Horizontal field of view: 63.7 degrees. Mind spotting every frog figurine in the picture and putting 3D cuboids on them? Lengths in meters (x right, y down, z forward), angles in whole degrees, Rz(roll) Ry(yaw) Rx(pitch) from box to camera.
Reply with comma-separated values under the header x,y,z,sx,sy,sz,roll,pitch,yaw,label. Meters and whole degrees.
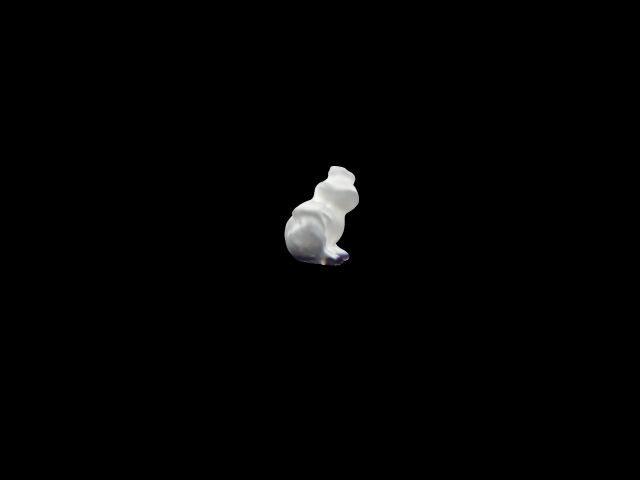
x,y,z,sx,sy,sz,roll,pitch,yaw,label
0.003,-0.043,0.850,0.122,0.159,0.138,1,1,32,frog figurine
